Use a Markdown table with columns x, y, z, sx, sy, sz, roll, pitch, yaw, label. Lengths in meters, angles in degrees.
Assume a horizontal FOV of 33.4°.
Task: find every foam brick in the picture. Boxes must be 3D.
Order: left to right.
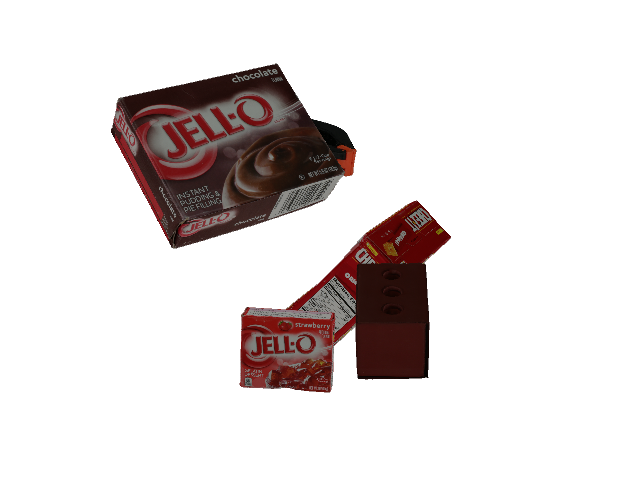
| x | y | z | sx | sy | sz | roll | pitch | yaw | label |
| --- | --- | --- | --- | --- | --- | --- | --- | --- | --- |
| 0.052 | 0.057 | 0.775 | 0.053 | 0.051 | 0.078 | -1 | 32 | 3 | foam brick |

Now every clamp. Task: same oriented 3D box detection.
| x | y | z | sx | sy | sz | roll | pitch | yaw | label |
| --- | --- | --- | --- | --- | --- | --- | --- | --- | --- |
| -0.039 | -0.106 | 1.081 | 0.120 | 0.039 | 0.172 | -22 | 37 | -30 | clamp |

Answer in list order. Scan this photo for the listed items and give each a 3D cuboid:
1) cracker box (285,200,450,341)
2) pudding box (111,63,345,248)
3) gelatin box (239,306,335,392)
| x | y | z | sx | sy | sz | roll | pitch | yaw | label |
| --- | --- | --- | --- | --- | --- | --- | --- | --- | --- |
| 0.036 | 0.058 | 1.259 | 0.214 | 0.072 | 0.164 | -45 | -5 | 30 | cracker box |
| -0.056 | -0.053 | 0.639 | 0.113 | 0.090 | 0.039 | -17 | -24 | -32 | pudding box |
| -0.032 | 0.104 | 1.017 | 0.089 | 0.073 | 0.030 | 3 | 13 | 5 | gelatin box |
